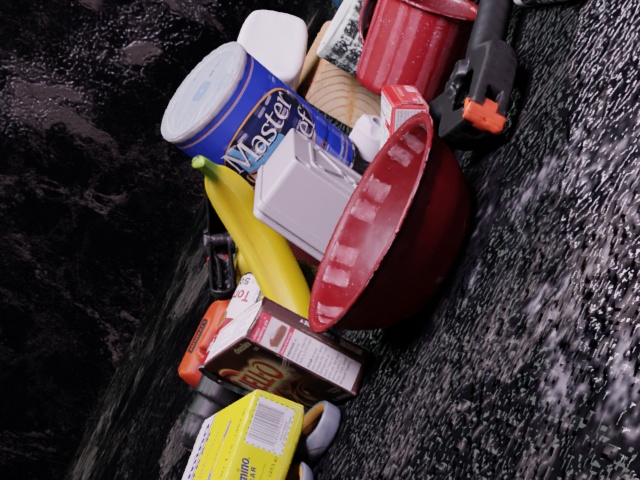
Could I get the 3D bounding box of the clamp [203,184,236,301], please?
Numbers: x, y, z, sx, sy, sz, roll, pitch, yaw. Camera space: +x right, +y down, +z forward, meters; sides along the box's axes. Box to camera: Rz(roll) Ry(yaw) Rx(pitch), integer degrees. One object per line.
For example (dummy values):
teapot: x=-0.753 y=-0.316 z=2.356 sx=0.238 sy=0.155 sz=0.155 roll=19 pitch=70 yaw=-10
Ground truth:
clamp: x=-0.112 y=-0.009 z=1.186 sx=0.210 sy=0.036 sz=0.164 roll=131 pitch=137 yaw=-81

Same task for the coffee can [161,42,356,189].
coffee can: x=-0.053 y=-0.089 z=0.932 sx=0.103 sy=0.140 sz=0.103 roll=-36 pitch=33 yaw=28

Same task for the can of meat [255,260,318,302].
can of meat: x=-0.033 y=0.075 z=0.929 sx=0.102 sy=0.057 sz=0.084 roll=-67 pitch=10 yaw=-17

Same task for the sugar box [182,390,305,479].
sugar box: x=-0.067 y=0.171 z=0.792 sx=0.176 sy=0.048 sz=0.093 roll=-38 pitch=29 yaw=64

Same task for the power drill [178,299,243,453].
power drill: x=-0.102 y=0.131 z=1.125 sx=0.184 sy=0.057 sz=0.188 roll=-61 pitch=13 yaw=-9

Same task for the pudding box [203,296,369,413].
pudding box: x=-0.026 y=0.088 z=0.774 sx=0.114 sy=0.090 sz=0.039 roll=-42 pitch=23 yaw=61

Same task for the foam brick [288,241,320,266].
foam brick: x=-0.007 y=0.001 z=0.992 sx=0.078 sy=0.051 sz=0.053 roll=-58 pitch=12 yaw=23

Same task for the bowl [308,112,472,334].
bowl: x=0.053 y=-0.001 z=0.704 sx=0.162 sy=0.055 sz=0.162 roll=-59 pitch=11 yaw=19

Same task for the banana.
banana: x=-0.046 y=0.017 z=0.861 sx=0.037 sy=0.198 sz=0.069 roll=-28 pitch=5 yaw=26

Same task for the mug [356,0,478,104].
mug: x=0.071 y=-0.163 z=0.866 sx=0.117 sy=0.093 sz=0.082 roll=39 pitch=122 yaw=38

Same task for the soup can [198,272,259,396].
soup can: x=-0.062 y=0.090 z=1.002 sx=0.102 sy=0.068 sz=0.069 roll=-66 pitch=11 yaw=-18

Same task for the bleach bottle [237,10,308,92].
bleach bottle: x=-0.063 y=-0.112 z=1.117 sx=0.251 sy=0.068 sz=0.102 roll=103 pitch=178 yaw=-49

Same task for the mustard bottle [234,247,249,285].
mustard bottle: x=-0.072 y=0.005 z=1.272 sx=0.192 sy=0.058 sz=0.096 roll=-126 pitch=54 yaw=-78

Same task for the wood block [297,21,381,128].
wood block: x=0.034 y=-0.169 z=1.111 sx=0.091 sy=0.090 sz=0.206 roll=-61 pitch=11 yaw=7

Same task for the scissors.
scissors: x=-0.038 y=0.189 z=0.787 sx=0.202 sy=0.016 sz=0.096 roll=-54 pitch=14 yaw=42

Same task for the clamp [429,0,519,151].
clamp: x=0.112 y=-0.118 z=0.750 sx=0.171 sy=0.039 sz=0.120 roll=-102 pitch=31 yaw=-74

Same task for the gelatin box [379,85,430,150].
gelatin box: x=0.062 y=-0.067 z=0.805 sx=0.073 sy=0.030 sz=0.089 roll=-97 pitch=9 yaw=-72

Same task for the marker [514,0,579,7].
marker: x=0.156 y=-0.169 z=0.721 sx=0.020 sy=0.020 sz=0.121 roll=-62 pitch=11 yaw=6
